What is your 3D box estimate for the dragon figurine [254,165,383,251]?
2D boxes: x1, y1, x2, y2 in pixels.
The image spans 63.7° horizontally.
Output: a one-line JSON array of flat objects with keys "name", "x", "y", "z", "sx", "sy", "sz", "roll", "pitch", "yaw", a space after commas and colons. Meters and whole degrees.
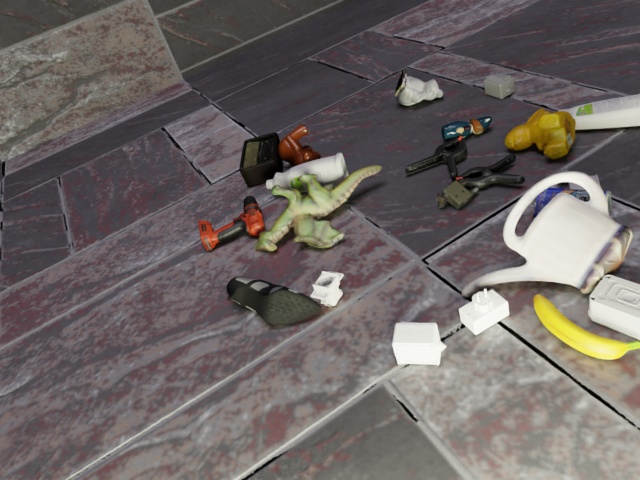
[{"name": "dragon figurine", "x": 0.004, "y": -0.071, "z": 1.416, "sx": 0.410, "sy": 0.119, "sz": 0.248, "roll": -19, "pitch": 52, "yaw": 4}]

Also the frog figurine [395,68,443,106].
[{"name": "frog figurine", "x": 0.356, "y": -0.533, "z": 1.854, "sx": 0.159, "sy": 0.120, "sz": 0.140, "roll": 19, "pitch": 28, "yaw": -8}]

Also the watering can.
[{"name": "watering can", "x": 0.463, "y": 0.026, "z": 1.034, "sx": 0.227, "sy": 0.103, "sz": 0.347, "roll": 38, "pitch": 92, "yaw": 30}]
